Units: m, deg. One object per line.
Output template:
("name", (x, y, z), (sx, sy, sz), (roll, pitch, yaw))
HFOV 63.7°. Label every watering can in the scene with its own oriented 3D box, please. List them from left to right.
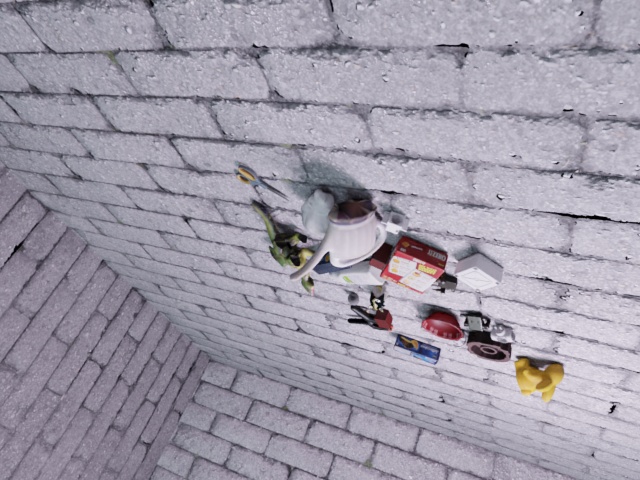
("watering can", (0.061, -0.002, 1.566), (0.106, 0.350, 0.219), (44, 146, 47))

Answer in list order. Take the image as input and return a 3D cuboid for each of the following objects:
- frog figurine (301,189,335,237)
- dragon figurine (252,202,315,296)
("frog figurine", (0.005, -0.082, 1.627), (0.138, 0.124, 0.157), (40, 165, 12))
("dragon figurine", (-0.142, 0.039, 1.936), (0.410, 0.124, 0.239), (50, 150, -1))
